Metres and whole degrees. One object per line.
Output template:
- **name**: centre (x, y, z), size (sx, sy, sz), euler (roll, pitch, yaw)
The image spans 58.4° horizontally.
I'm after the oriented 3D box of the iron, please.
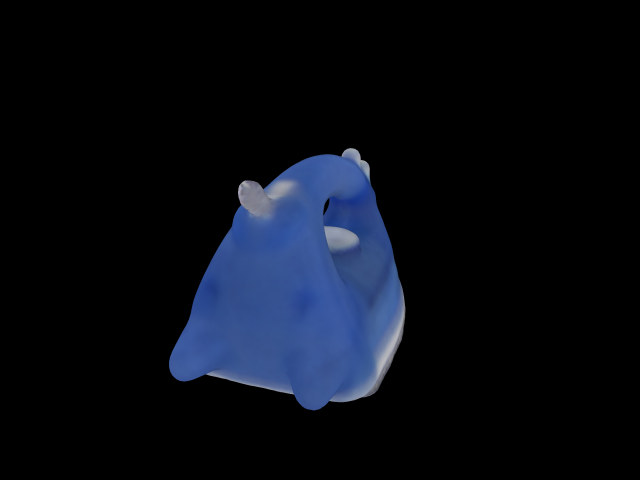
- **iron**: centre (0.004, 0.001, 0.400), size (0.118, 0.141, 0.259), euler (7, 21, 19)
